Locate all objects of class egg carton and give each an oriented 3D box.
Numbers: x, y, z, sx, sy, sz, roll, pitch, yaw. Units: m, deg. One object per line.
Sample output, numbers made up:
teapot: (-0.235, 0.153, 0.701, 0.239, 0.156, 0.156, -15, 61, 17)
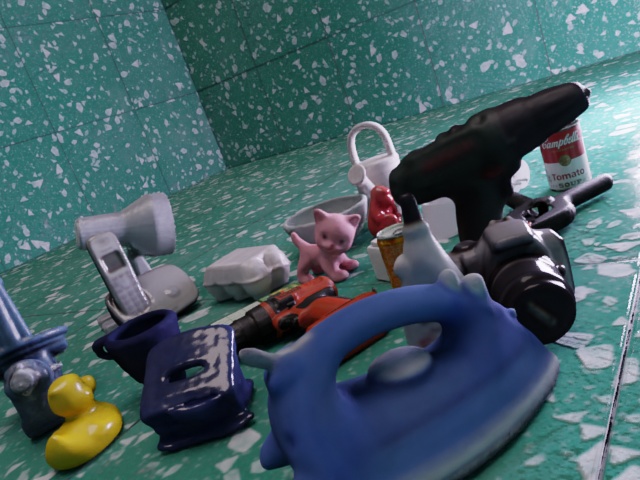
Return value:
egg carton: (-0.125, 0.058, 0.981, 0.149, 0.069, 0.107, -7, 19, 40)

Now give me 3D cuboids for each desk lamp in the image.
desk lamp: (-0.350, 0.035, 1.072, 0.204, 0.214, 0.117, -27, 16, -26)

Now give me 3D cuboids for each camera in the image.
camera: (0.182, 0.042, 0.564, 0.143, 0.101, 0.137, -17, 15, 10)

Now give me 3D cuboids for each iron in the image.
iron: (0.068, 0.095, 0.438, 0.259, 0.141, 0.118, -24, 15, -17)

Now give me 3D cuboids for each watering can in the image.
watering can: (0.112, -0.140, 1.142, 0.100, 0.194, 0.173, -17, 15, 12)

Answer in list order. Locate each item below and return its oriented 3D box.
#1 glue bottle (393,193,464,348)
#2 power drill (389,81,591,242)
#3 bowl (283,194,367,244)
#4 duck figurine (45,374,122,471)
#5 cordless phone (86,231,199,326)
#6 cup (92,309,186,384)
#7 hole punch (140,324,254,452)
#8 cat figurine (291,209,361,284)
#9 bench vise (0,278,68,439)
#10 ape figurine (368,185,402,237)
glue bottle: (0.104, 0.037, 0.540, 0.078, 0.173, 0.037, -15, 15, 17)
power drill: (0.202, -0.047, 0.649, 0.229, 0.208, 0.076, -13, 16, 26)
bowl: (0.019, -0.024, 1.082, 0.167, 0.075, 0.167, -19, 14, 5)
duck figurine: (-0.275, 0.195, 0.640, 0.077, 0.086, 0.104, -17, 15, 12)
cordless phone: (-0.307, 0.059, 0.984, 0.093, 0.185, 0.148, -5, 21, 46)
cup: (-0.219, 0.150, 0.713, 0.117, 0.095, 0.092, -17, 15, 12)
hole punch: (-0.129, 0.150, 0.598, 0.108, 0.091, 0.101, -19, 14, 5)
cat figurine: (0.008, 0.003, 0.906, 0.127, 0.118, 0.067, -10, 18, 35)
bench vise: (-0.388, 0.131, 0.754, 0.206, 0.220, 0.122, -4, 21, 47)
ape figurine: (0.116, -0.053, 1.024, 0.076, 0.092, 0.078, -10, 18, 35)
